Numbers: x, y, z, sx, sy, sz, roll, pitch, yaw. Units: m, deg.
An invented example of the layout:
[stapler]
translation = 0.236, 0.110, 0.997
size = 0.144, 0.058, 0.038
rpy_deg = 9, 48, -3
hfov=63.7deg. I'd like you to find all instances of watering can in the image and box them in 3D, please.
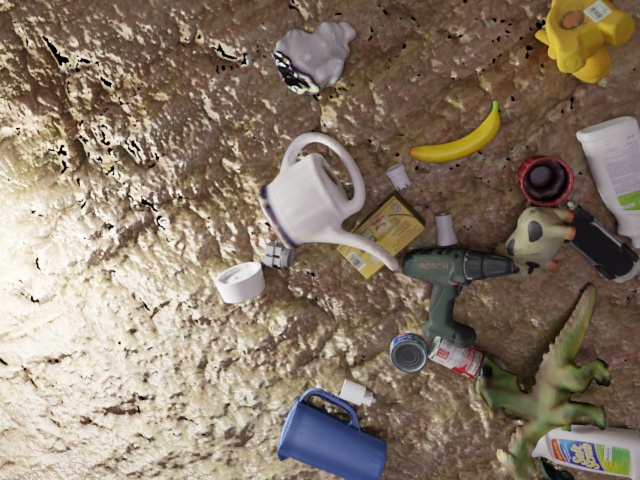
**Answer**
[watering can]
translation = 0.003, -0.053, 1.056
size = 0.222, 0.104, 0.352
rpy_deg = -32, 73, 19

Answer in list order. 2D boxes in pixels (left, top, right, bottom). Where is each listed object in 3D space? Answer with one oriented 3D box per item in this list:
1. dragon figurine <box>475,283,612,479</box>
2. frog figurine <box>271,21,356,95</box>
[dragon figurine]
translation = 0.439, 0.287, 1.043
size = 0.243, 0.122, 0.411
rpy_deg = 4, 88, -9
[frog figurine]
translation = -0.008, -0.373, 1.025
size = 0.138, 0.121, 0.161
rpy_deg = 36, 73, 9
